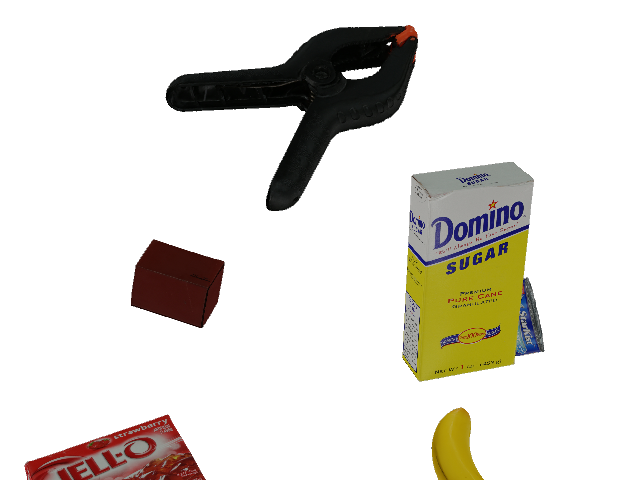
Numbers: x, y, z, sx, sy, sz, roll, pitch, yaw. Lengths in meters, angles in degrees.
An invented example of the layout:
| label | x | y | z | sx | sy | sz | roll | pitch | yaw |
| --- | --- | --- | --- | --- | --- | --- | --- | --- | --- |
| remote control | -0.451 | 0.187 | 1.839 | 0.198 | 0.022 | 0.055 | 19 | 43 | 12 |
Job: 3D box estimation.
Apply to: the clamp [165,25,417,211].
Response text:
| label | x | y | z | sx | sy | sz | roll | pitch | yaw |
| --- | --- | --- | --- | --- | --- | --- | --- | --- | --- |
| clamp | 0.001 | -0.086 | 0.683 | 0.171 | 0.120 | 0.039 | -24 | -25 | -18 |

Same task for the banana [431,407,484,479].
| label | x | y | z | sx | sy | sz | roll | pitch | yaw |
| --- | --- | --- | --- | --- | --- | --- | --- | --- | --- |
| banana | 0.141 | 0.219 | 1.009 | 0.069 | 0.037 | 0.198 | 8 | 22 | -20 |

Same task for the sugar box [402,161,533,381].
| label | x | y | z | sx | sy | sz | roll | pitch | yaw |
| --- | --- | --- | --- | --- | --- | --- | --- | --- | --- |
| sugar box | 0.120 | 0.027 | 0.883 | 0.093 | 0.176 | 0.048 | -9 | 31 | -16 |

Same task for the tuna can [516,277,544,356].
| label | x | y | z | sx | sy | sz | roll | pitch | yaw |
| --- | --- | --- | --- | --- | --- | --- | --- | --- | --- |
| tuna can | 0.226 | 0.086 | 1.203 | 0.034 | 0.086 | 0.086 | -13 | -3 | 14 |

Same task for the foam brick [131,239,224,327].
| label | x | y | z | sx | sy | sz | roll | pitch | yaw |
| --- | --- | --- | --- | --- | --- | --- | --- | --- | --- |
| foam brick | -0.142 | 0.043 | 1.057 | 0.078 | 0.051 | 0.053 | 18 | 34 | 6 |

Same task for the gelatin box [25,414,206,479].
| label | x | y | z | sx | sy | sz | roll | pitch | yaw |
| --- | --- | --- | --- | --- | --- | --- | --- | --- | --- |
| gelatin box | -0.114 | 0.140 | 0.599 | 0.089 | 0.030 | 0.073 | -16 | 28 | -20 |
